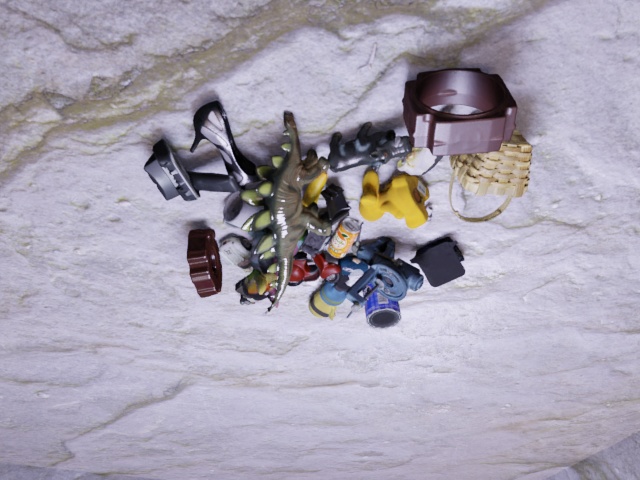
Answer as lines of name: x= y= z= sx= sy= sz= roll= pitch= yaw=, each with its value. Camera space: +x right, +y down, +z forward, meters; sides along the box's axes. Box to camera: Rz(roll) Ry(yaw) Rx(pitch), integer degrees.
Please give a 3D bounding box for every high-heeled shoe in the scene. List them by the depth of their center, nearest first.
high-heeled shoe: x=-0.173 y=-0.202 z=1.187 sx=0.248 sy=0.086 sz=0.145 roll=25 pitch=126 yaw=-25

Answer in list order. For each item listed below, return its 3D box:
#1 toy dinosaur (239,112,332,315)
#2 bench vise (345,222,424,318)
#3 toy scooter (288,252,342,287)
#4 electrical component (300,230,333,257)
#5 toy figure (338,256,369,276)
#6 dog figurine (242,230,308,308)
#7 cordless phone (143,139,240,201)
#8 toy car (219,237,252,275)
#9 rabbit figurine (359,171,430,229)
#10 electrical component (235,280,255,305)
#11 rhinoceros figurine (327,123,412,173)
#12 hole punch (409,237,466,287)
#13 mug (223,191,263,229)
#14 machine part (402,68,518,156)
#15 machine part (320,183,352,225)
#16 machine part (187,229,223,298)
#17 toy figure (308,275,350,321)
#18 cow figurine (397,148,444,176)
toy dinosaur: x=-0.080 y=-0.051 z=1.231 sx=0.198 sy=0.105 sz=0.470 roll=-10 pitch=110 yaw=-23
bench vise: x=0.141 y=0.094 z=1.404 sx=0.224 sy=0.240 sz=0.128 roll=37 pitch=146 yaw=17
toy scooter: x=-0.036 y=0.063 z=1.473 sx=0.184 sy=0.075 sz=0.135 roll=-2 pitch=133 yaw=15
electrical component: x=-0.003 y=-0.004 z=1.369 sx=0.048 sy=0.119 sz=0.074 roll=31 pitch=106 yaw=6
toy figure: x=0.128 y=0.074 z=1.522 sx=0.154 sy=0.057 sz=0.064 roll=0 pitch=175 yaw=-7
dog figurine: x=-0.113 y=0.058 z=1.368 sx=0.192 sy=0.219 sz=0.108 roll=-22 pitch=137 yaw=19
cordless phone: x=-0.277 y=-0.149 z=1.186 sx=0.184 sy=0.089 sz=0.146 roll=5 pitch=142 yaw=25
toy car: x=-0.194 y=0.061 z=1.482 sx=0.073 sy=0.056 sz=0.201 roll=-27 pitch=132 yaw=23
rabbit figurine: x=0.161 y=-0.090 z=1.309 sx=0.173 sy=0.122 sz=0.162 roll=-17 pitch=146 yaw=41
electrical component: x=-0.205 y=0.150 z=1.583 sx=0.102 sy=0.045 sz=0.078 roll=-31 pitch=132 yaw=26
rhinoceros figurine: x=0.107 y=-0.199 z=1.188 sx=0.190 sy=0.112 sz=0.073 roll=-9 pitch=135 yaw=17
hole punch: x=0.338 y=0.053 z=1.505 sx=0.142 sy=0.092 sz=0.115 roll=-26 pitch=104 yaw=25
mug: x=-0.183 y=-0.058 z=1.341 sx=0.107 sy=0.081 sz=0.109 roll=24 pitch=128 yaw=-39
machine part: x=0.272 y=-0.260 z=1.067 sx=0.202 sy=0.201 sz=0.087 roll=-3 pitch=134 yaw=0
machine part: x=0.037 y=-0.084 z=1.336 sx=0.084 sy=0.039 sz=0.138 roll=-25 pitch=148 yaw=-8
machine part: x=-0.296 y=0.058 z=1.393 sx=0.056 sy=0.179 sz=0.179 roll=-8 pitch=137 yaw=1
toy figure: x=0.028 y=0.166 z=1.594 sx=0.089 sy=0.082 sz=0.180 roll=26 pitch=140 yaw=-3
cow figurine: x=0.258 y=-0.211 z=1.216 sx=0.098 sy=0.068 sz=0.167 roll=22 pitch=135 yaw=-32
